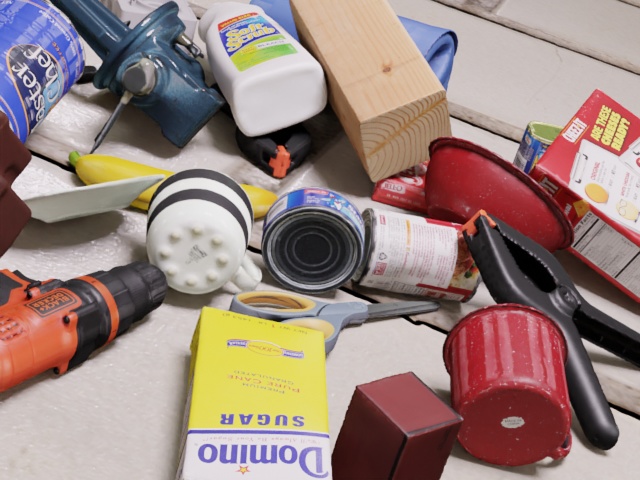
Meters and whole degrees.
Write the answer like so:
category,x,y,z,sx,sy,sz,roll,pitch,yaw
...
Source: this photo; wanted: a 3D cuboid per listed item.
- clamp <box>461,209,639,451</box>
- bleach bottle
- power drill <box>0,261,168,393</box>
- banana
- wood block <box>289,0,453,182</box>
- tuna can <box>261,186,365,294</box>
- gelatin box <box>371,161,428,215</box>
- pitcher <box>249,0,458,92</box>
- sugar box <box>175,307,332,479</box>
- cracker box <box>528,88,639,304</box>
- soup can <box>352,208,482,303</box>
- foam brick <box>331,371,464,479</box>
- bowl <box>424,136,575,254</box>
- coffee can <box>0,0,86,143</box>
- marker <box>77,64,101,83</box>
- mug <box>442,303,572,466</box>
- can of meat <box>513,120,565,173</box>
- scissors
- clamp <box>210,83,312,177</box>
category,x,y,z,sx,sy,sz,roll,pitch,yaw
clamp,0.190,0.064,0.860,0.210,0.036,0.164,45,34,3
bleach bottle,-0.081,-0.199,1.143,0.102,0.068,0.251,-20,36,-13
power drill,-0.223,0.023,0.752,0.188,0.057,0.184,28,27,22
banana,-0.133,-0.048,0.949,0.197,0.037,0.069,14,29,-4
wood block,0.049,-0.172,1.083,0.091,0.090,0.206,-22,52,-3
tuna can,-0.006,0.001,0.877,0.086,0.086,0.033,14,30,-6
gelatin box,0.095,-0.062,1.102,0.073,0.030,0.089,16,28,0
pitcher,0.025,-0.214,1.244,0.243,0.145,0.149,24,-9,20
sugar box,-0.042,0.116,0.694,0.093,0.048,0.176,12,27,-10
cracker box,0.310,-0.028,1.035,0.214,0.072,0.164,38,48,8
soup can,0.083,0.013,0.922,0.102,0.068,0.068,10,29,-11
foam brick,0.046,0.133,0.678,0.052,0.078,0.051,-8,36,-41
bowl,0.152,-0.023,0.986,0.162,0.055,0.162,36,-13,9
coffee can,-0.280,-0.136,0.923,0.103,0.103,0.140,19,44,5
marker,-0.222,-0.186,1.169,0.020,0.020,0.120,35,33,31
mug,0.142,0.114,0.766,0.117,0.093,0.081,46,26,-22
can of meat,0.258,-0.076,1.158,0.102,0.084,0.057,10,29,-11
scissors,0.028,0.066,0.845,0.201,0.016,0.096,6,23,-24
clamp,-0.062,-0.121,1.119,0.120,0.039,0.171,4,29,-3
